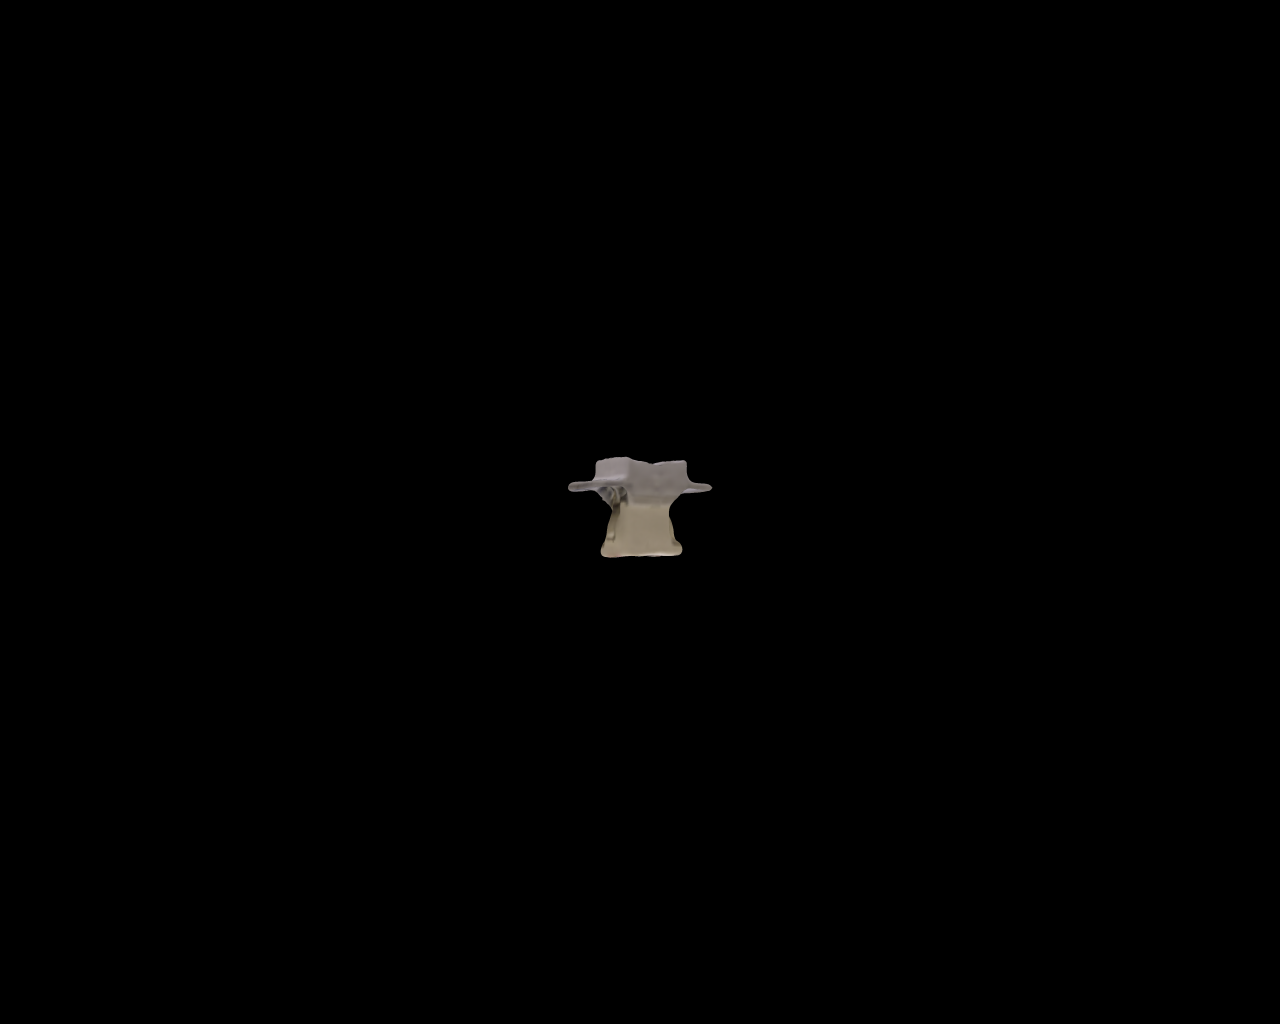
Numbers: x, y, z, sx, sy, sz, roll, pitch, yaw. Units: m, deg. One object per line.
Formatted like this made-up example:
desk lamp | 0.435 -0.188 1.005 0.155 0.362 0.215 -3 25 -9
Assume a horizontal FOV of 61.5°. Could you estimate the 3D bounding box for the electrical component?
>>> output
electrical component | 0.001 -0.003 0.650 0.081 0.063 0.042 2 -4 -31
